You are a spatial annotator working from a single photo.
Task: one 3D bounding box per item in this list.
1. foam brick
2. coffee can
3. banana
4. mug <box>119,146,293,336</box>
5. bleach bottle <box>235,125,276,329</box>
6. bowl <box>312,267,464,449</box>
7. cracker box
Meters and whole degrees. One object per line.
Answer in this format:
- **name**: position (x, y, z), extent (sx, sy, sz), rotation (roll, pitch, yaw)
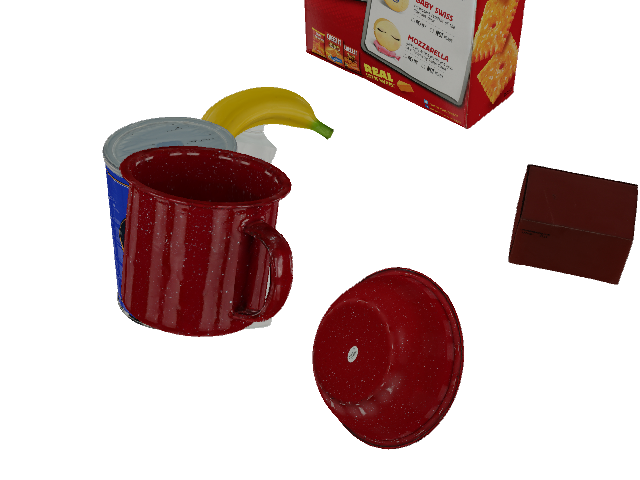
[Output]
- **foam brick**: position (0.174, -0.011, 0.736), extent (0.078, 0.051, 0.053), rotation (12, -37, 8)
- **coffee can**: position (-0.117, -0.014, 0.854), extent (0.103, 0.140, 0.103), rotation (1, 32, -1)
- **banana**: position (-0.064, -0.119, 1.045), extent (0.070, 0.037, 0.197), rotation (42, 35, 23)
- **mug**: position (-0.058, 0.005, 0.585), extent (0.117, 0.081, 0.093), rotation (26, 28, 36)
- **bleach bottle**: position (-0.089, -0.024, 1.228), extent (0.102, 0.251, 0.068), rotation (-1, 20, -33)
- **bowl**: position (0.045, 0.100, 0.932), extent (0.162, 0.162, 0.055), rotation (0, -9, 44)
- **cracker box**: position (0.067, -0.209, 0.770), extent (0.164, 0.214, 0.072), rotation (31, 52, 30)
